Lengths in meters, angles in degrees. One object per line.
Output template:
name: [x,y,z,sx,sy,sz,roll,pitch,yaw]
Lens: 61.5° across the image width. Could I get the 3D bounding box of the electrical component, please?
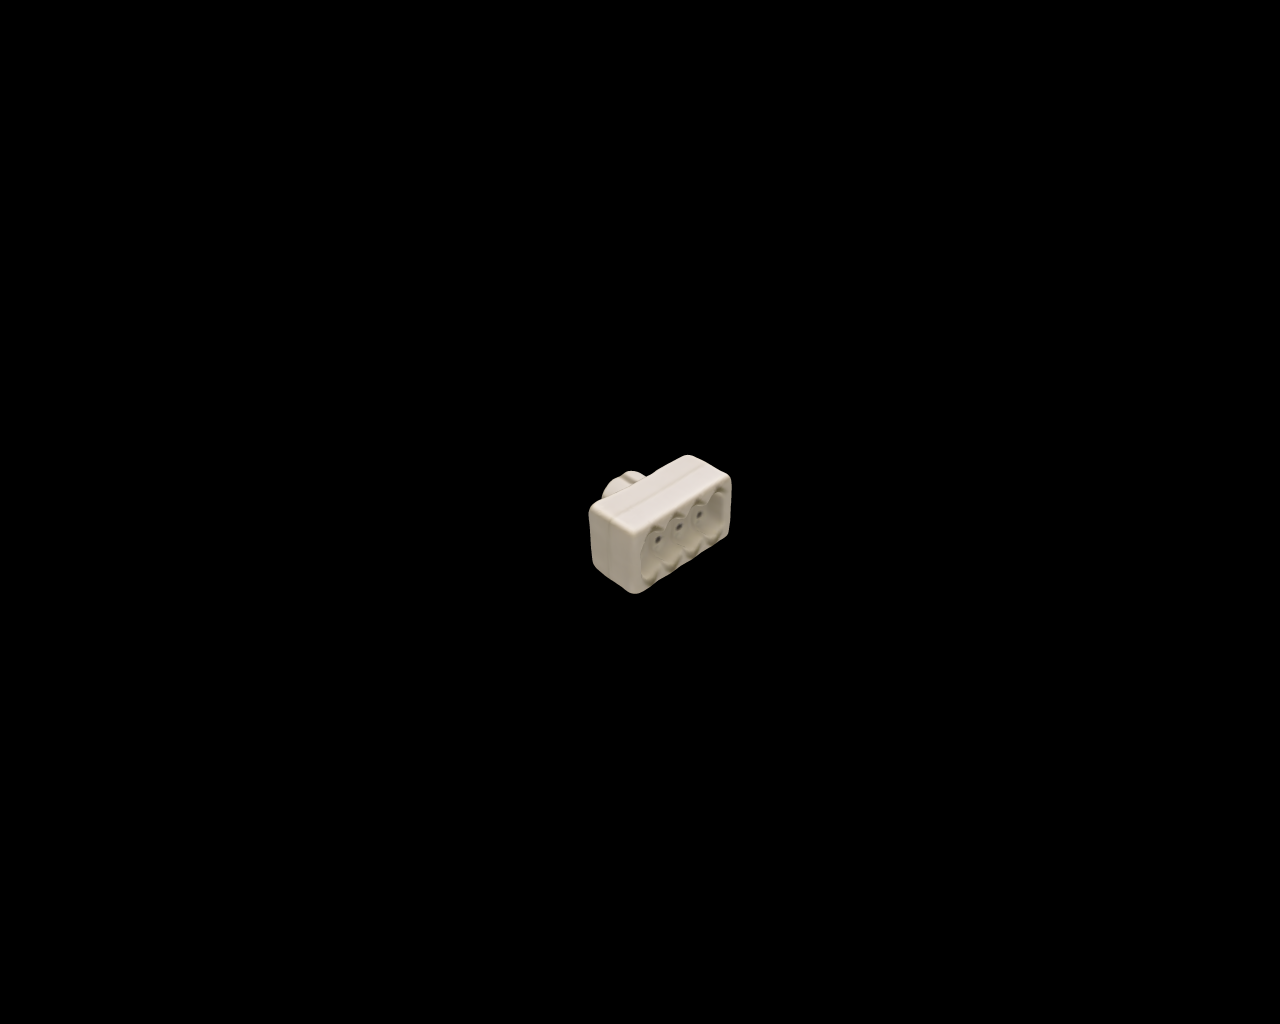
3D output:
electrical component: [0.001,-0.003,0.650,0.083,0.047,0.076,-29,46,-33]
